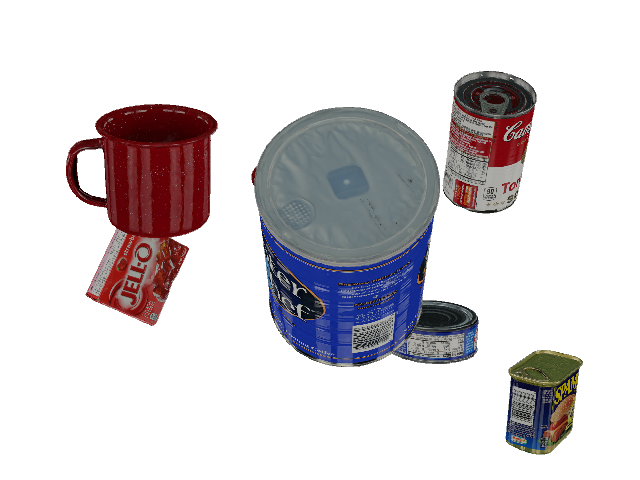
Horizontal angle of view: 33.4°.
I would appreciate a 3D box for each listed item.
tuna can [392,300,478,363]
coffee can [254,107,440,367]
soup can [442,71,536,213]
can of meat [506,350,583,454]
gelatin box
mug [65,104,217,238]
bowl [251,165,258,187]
[{"bbox_3d":[0.104,0.084,0.996,0.086,0.034,0.086,1,15,0],"label":"tuna can"},{"bbox_3d":[0.016,0.002,0.646,0.103,0.103,0.140,0,-30,1],"label":"coffee can"},{"bbox_3d":[0.141,-0.082,0.904,0.068,0.102,0.068,1,40,-1],"label":"soup can"},{"bbox_3d":[0.241,0.175,1.159,0.058,0.084,0.101,12,16,31],"label":"can of meat"},{"bbox_3d":[-0.183,0.031,1.072,0.073,0.089,0.030,29,-9,-38],"label":"gelatin box"},{"bbox_3d":[-0.139,-0.053,0.833,0.117,0.081,0.093,-3,26,-12],"label":"mug"},{"bbox_3d":[-0.003,-0.044,1.234,0.162,0.055,0.162,7,27,-4],"label":"bowl"}]
